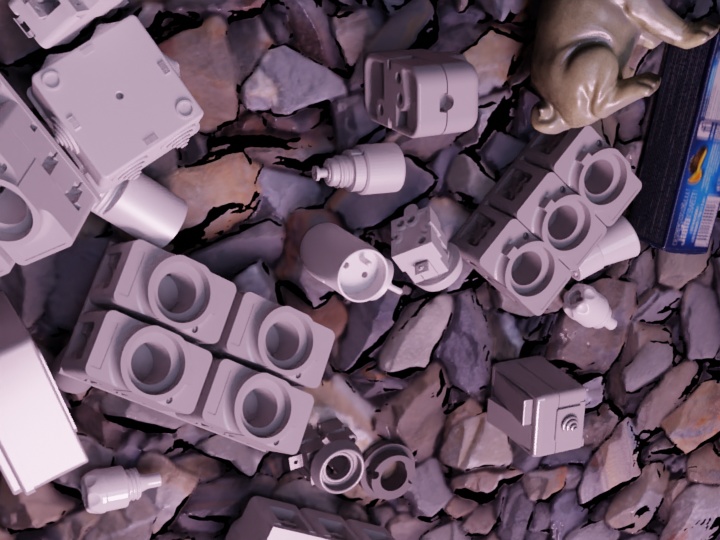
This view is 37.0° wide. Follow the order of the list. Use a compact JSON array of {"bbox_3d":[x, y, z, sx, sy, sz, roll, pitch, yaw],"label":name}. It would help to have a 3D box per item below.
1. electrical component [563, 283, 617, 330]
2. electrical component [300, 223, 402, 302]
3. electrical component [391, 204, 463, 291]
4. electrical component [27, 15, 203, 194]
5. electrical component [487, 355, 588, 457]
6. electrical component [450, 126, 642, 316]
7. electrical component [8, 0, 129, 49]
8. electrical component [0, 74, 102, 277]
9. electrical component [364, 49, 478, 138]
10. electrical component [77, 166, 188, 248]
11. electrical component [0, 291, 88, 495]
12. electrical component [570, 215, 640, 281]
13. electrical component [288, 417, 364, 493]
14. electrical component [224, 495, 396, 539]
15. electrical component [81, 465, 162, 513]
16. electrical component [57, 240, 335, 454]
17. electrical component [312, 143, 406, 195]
[{"bbox_3d":[0.220,0.039,1.013,0.061,0.035,0.035,32,92,-34],"label":"electrical component"},{"bbox_3d":[0.000,0.000,0.866,0.079,0.077,0.043,27,94,-31],"label":"electrical component"},{"bbox_3d":[0.056,-0.015,0.902,0.048,0.066,0.055,-21,131,21],"label":"electrical component"},{"bbox_3d":[-0.167,-0.114,0.738,0.100,0.048,0.099,-37,96,-17],"label":"electrical component"},{"bbox_3d":[0.161,0.126,0.979,0.061,0.096,0.061,-8,111,-22],"label":"electrical component"},{"bbox_3d":[0.165,-0.047,0.938,0.089,0.062,0.150,39,88,-31],"label":"electrical component"},{"bbox_3d":[-0.193,-0.181,0.710,0.064,0.081,0.042,-34,97,20],"label":"electrical component"},{"bbox_3d":[-0.271,-0.080,0.685,0.105,0.060,0.186,-20,123,23],"label":"electrical component"},{"bbox_3d":[0.049,-0.138,0.829,0.059,0.095,0.053,-10,112,-23],"label":"electrical component"},{"bbox_3d":[-0.171,-0.053,0.783,0.081,0.043,0.043,34,91,-31],"label":"electrical component"},{"bbox_3d":[-0.247,0.085,0.758,0.056,0.109,0.108,-26,117,-19],"label":"electrical component"},{"bbox_3d":[0.218,-0.018,0.988,0.065,0.044,0.044,-27,118,-10],"label":"electrical component"},{"bbox_3d":[-0.026,0.160,0.923,0.066,0.055,0.048,-15,114,-21],"label":"electrical component"},{"bbox_3d":[-0.043,0.263,0.949,0.150,0.062,0.089,22,97,-30],"label":"electrical component"},{"bbox_3d":[-0.190,0.173,0.861,0.061,0.035,0.035,-7,111,-27],"label":"electrical component"},{"bbox_3d":[-0.117,0.062,0.820,0.186,0.060,0.105,27,72,-31],"label":"electrical component"},{"bbox_3d":[0.000,-0.080,0.858,0.078,0.040,0.040,-7,111,-24],"label":"electrical component"}]
